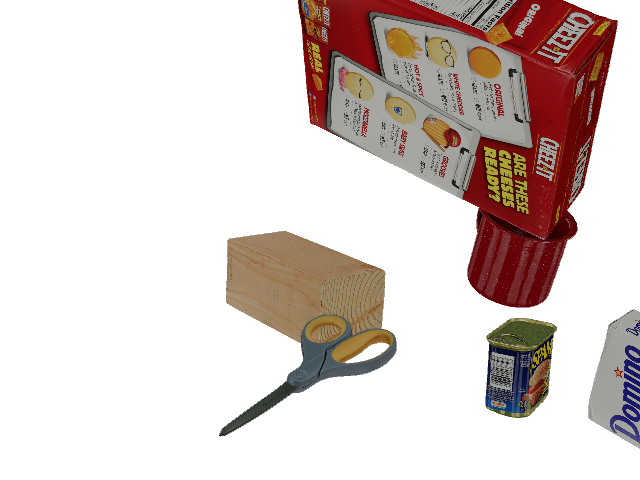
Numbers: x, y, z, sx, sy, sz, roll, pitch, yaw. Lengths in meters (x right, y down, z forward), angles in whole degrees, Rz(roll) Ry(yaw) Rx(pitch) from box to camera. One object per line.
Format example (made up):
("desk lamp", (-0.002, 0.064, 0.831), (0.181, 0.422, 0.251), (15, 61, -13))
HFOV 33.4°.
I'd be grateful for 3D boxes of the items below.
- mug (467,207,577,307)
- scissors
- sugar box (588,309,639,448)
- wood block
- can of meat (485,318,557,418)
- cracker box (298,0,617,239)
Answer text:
("mug", (0.182, 0.003, 1.023), (0.093, 0.081, 0.117), (-6, 35, -25))
("scissors", (-0.024, 0.112, 0.943), (0.201, 0.016, 0.096), (-18, 34, -30))
("sugar box", (0.289, 0.132, 0.793), (0.176, 0.093, 0.048), (27, 35, 36))
("wood block", (-0.023, 0.058, 1.282), (0.090, 0.090, 0.206), (-8, 18, -35))
("can of meat", (0.222, 0.141, 1.190), (0.058, 0.084, 0.101), (9, 15, 28))
("cracker box", (0.089, -0.116, 0.756), (0.214, 0.072, 0.164), (28, -30, 23))
